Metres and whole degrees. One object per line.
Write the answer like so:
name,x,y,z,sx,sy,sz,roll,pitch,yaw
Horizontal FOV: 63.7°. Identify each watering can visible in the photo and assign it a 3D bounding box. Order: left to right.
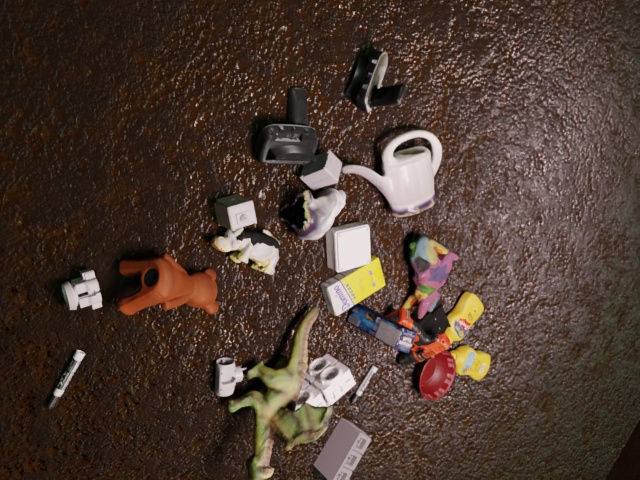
watering can,0.204,-0.162,1.370,0.351,0.104,0.221,-26,115,-29

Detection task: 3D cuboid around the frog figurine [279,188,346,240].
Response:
frog figurine,0.004,-0.063,1.252,0.160,0.125,0.135,-3,135,-43

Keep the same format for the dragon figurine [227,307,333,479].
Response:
dragon figurine,-0.061,0.368,1.199,0.413,0.245,0.120,-54,139,-9
